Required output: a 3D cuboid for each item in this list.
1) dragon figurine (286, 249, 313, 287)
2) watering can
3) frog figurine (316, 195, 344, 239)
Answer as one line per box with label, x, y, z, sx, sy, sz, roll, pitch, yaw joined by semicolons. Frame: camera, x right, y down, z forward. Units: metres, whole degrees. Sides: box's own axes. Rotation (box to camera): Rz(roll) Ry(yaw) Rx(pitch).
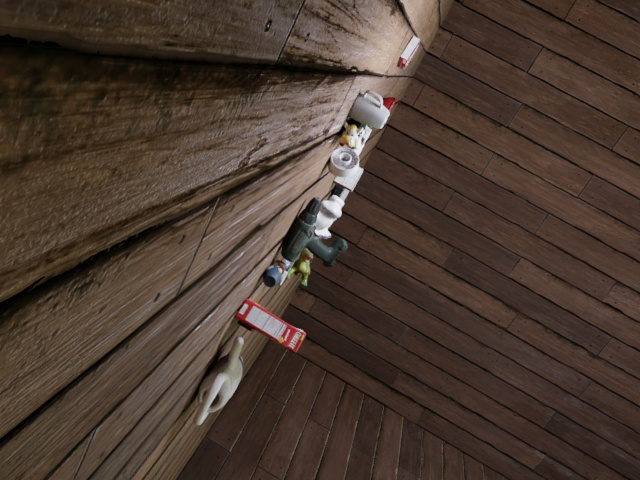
dragon figurine;-0.072;0.075;2.353;0.411;0.122;0.242;-138;-111;-84
watering can;-0.301;0.428;1.645;0.345;0.104;0.226;-61;178;10
frog figurine;0.005;-0.090;1.783;0.124;0.137;0.157;42;-64;51
